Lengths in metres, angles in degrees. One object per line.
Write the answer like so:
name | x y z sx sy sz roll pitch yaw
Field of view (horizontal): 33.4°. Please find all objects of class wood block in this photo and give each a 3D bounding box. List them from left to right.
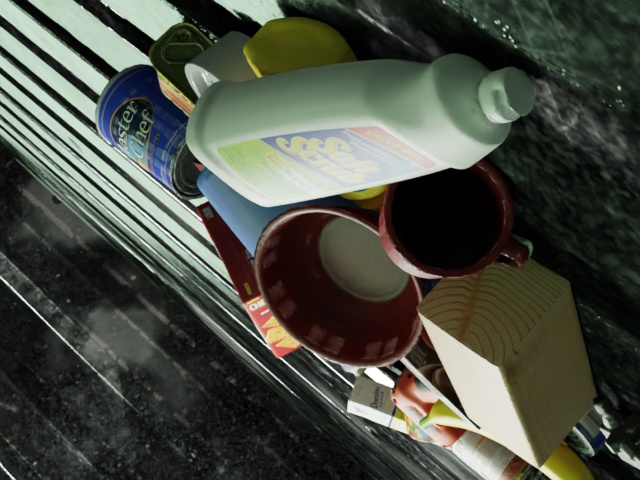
wood block | 0.164 0.099 0.906 0.090 0.090 0.206 35 165 36

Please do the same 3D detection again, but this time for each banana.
banana | 0.189 0.196 1.061 0.198 0.037 0.069 23 145 27

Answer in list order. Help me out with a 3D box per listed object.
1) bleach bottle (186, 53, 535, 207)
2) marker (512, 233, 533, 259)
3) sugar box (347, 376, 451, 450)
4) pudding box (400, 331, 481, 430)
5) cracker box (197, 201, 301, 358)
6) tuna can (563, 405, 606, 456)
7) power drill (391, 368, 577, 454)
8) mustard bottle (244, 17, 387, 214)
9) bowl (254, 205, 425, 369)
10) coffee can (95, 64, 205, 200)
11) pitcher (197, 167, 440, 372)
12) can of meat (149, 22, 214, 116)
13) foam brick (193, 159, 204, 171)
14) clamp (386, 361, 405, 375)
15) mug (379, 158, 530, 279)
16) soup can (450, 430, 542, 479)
bleach bottle | 0.025 -0.079 0.697 0.251 0.068 0.102 -7 141 48
marker | 0.119 -0.011 0.850 0.121 0.020 0.020 30 161 48
sugar box | 0.126 0.239 1.453 0.176 0.048 0.093 22 163 7
pudding box | 0.138 0.112 1.028 0.113 0.090 0.039 45 170 -8
cracker box | -0.085 0.049 1.476 0.164 0.072 0.213 61 176 27
tuna can | 0.239 0.167 1.021 0.086 0.033 0.086 42 167 11
power drill | 0.172 0.183 1.167 0.184 0.057 0.188 45 153 -6
mustard bottle | 0.017 -0.086 0.838 0.096 0.058 0.191 24 158 41
bowl | 0.026 0.030 0.915 0.162 0.055 0.162 16 127 22
coffee can | -0.172 -0.123 1.205 0.140 0.102 0.102 36 166 31
pitcher | -0.007 0.001 1.033 0.243 0.149 0.145 48 -165 -4
can of meat | -0.115 -0.152 1.043 0.102 0.057 0.084 43 170 5
foam brick | -0.082 -0.087 1.102 0.051 0.078 0.053 48 167 -26
clamp | 0.124 0.147 1.308 0.164 0.036 0.210 50 164 -23
mug | 0.098 -0.010 0.782 0.117 0.093 0.081 23 172 -1
soup can | 0.221 0.267 1.324 0.102 0.068 0.068 38 166 28
